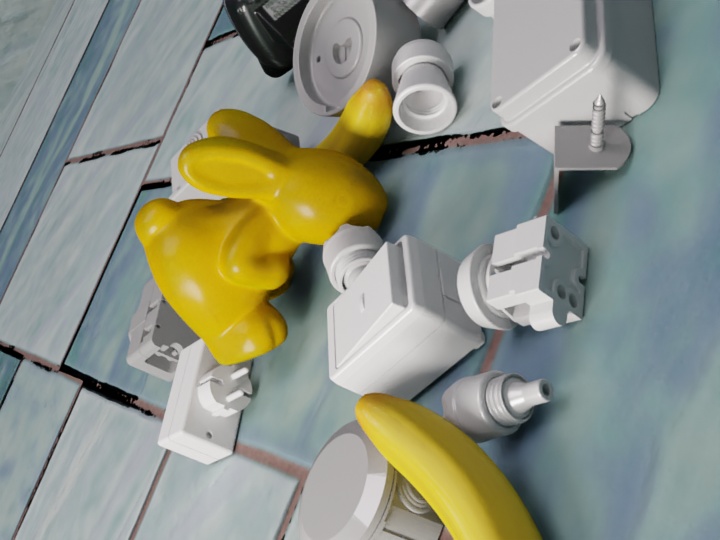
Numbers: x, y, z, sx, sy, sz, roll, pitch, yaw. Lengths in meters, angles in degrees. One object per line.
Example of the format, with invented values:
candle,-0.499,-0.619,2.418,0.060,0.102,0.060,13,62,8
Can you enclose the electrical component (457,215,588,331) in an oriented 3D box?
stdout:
electrical component,0.086,0.005,0.569,0.055,0.048,0.066,-19,50,43

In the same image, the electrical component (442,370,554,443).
electrical component,0.072,0.067,0.548,0.061,0.035,0.035,-25,46,46

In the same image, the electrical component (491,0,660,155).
electrical component,0.120,-0.131,0.616,0.078,0.057,0.113,-34,39,43

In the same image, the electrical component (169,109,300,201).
electrical component,-0.106,-0.087,0.924,0.100,0.100,0.048,-37,49,40

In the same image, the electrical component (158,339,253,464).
electrical component,-0.108,0.094,0.820,0.076,0.047,0.083,-30,41,45

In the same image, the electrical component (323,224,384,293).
electrical component,0.000,0.000,0.722,0.043,0.043,0.062,-52,31,21

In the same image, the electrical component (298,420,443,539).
electrical component,0.006,0.127,0.591,0.080,0.051,0.080,-41,35,36

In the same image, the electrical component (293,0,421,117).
electrical component,0.003,-0.169,0.839,0.108,0.060,0.108,-7,81,52

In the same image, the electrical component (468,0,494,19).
electrical component,0.101,-0.177,0.702,0.040,0.046,0.040,-40,35,36

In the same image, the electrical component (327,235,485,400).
electrical component,0.018,0.034,0.641,0.096,0.061,0.061,-44,33,33

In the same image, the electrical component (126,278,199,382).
electrical component,-0.171,0.048,0.966,0.056,0.050,0.089,-35,38,42

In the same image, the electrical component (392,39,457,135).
electrical component,0.045,-0.130,0.758,0.045,0.045,0.055,-41,34,36
